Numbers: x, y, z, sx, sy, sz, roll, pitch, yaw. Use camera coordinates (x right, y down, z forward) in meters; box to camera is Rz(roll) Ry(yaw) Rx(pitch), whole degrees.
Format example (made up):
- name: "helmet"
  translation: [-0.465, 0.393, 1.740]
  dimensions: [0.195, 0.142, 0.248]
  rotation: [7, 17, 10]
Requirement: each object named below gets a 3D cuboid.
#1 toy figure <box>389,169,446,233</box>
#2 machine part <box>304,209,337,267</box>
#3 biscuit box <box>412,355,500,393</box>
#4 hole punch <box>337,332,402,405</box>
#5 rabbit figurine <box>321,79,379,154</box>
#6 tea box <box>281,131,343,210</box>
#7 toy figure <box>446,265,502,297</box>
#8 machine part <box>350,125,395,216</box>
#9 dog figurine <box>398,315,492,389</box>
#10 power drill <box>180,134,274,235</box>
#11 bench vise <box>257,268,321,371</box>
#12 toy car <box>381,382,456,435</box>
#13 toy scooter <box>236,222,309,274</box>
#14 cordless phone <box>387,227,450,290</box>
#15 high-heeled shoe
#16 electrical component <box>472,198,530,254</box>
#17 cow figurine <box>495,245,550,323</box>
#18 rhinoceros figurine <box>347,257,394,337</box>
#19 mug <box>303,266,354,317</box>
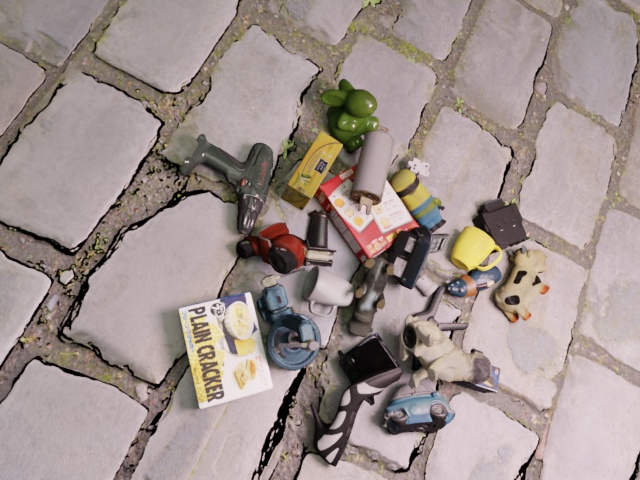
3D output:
- name: "toy figure"
  translation: [0.249, -0.100, 1.355]
  dimensions: [0.082, 0.089, 0.180]
  rotation: [-38, 91, -12]
- name: "machine part"
  translation: [-0.003, -0.004, 1.297]
  dimensions: [0.084, 0.039, 0.139]
  rotation: [1, 76, -5]
- name: "biscuit box"
  translation: [0.322, 0.305, 1.276]
  dimensions: [0.203, 0.063, 0.059]
  rotation: [19, 69, -8]
- name: "hole punch"
  translation: [0.118, 0.284, 1.228]
  dimensions: [0.116, 0.092, 0.142]
  rotation: [-34, 87, 10]
- name: "rabbit figurine"
  translation: [0.087, -0.327, 1.341]
  dimensions: [0.121, 0.170, 0.159]
  rotation: [-40, 88, -21]
- name: "tea box"
  translation: [-0.021, -0.167, 1.307]
  dimensions: [0.068, 0.098, 0.169]
  rotation: [32, 68, -4]
- name: "toy figure"
  translation: [0.385, 0.108, 1.348]
  dimensions: [0.154, 0.064, 0.057]
  rotation: [-21, 95, -20]
- name: "machine part"
  translation: [0.125, -0.171, 1.282]
  dimensions: [0.079, 0.079, 0.243]
  rotation: [18, 69, -9]
- name: "dog figurine"
  translation: [0.286, 0.246, 1.211]
  dimensions: [0.190, 0.121, 0.172]
  rotation: [-1, 75, -29]
- name: "power drill"
  translation: [-0.218, -0.146, 1.261]
  dimensions: [0.207, 0.086, 0.232]
  rotation: [22, 69, -3]
- name: "bench vise"
  translation: [-0.059, 0.179, 1.133]
  dimensions: [0.129, 0.241, 0.223]
  rotation: [-6, 92, -20]
- name: "toy car"
  translation: [0.216, 0.377, 1.216]
  dimensions: [0.162, 0.109, 0.103]
  rotation: [-3, 51, -4]
- name: "toy scooter"
  translation: [-0.090, 0.009, 1.226]
  dimensions: [0.135, 0.184, 0.075]
  rotation: [-35, 127, -41]
- name: "cordless phone"
  translation: [0.253, 0.039, 1.323]
  dimensions: [0.089, 0.184, 0.146]
  rotation: [29, 109, 32]
- name: "high-heeled shoe"
  translation: [0.088, 0.377, 1.145]
  dimensions: [0.249, 0.086, 0.145]
  rotation: [-28, 81, 12]
- name: "electrical component"
  translation: [0.473, -0.041, 1.417]
  dimensions: [0.115, 0.058, 0.134]
  rotation: [-19, 80, -20]
- name: "cow figurine"
  translation: [0.517, 0.101, 1.376]
  dimensions: [0.127, 0.085, 0.195]
  rotation: [44, 70, -6]
- name: "rhinoceros figurine"
  translation: [0.112, 0.130, 1.246]
  dimensions: [0.073, 0.112, 0.190]
  rotation: [17, 83, -1]
- name: "mug"
  translation: [0.022, 0.126, 1.244]
  dimensions: [0.107, 0.081, 0.109]
  rotation: [20, 67, -18]
